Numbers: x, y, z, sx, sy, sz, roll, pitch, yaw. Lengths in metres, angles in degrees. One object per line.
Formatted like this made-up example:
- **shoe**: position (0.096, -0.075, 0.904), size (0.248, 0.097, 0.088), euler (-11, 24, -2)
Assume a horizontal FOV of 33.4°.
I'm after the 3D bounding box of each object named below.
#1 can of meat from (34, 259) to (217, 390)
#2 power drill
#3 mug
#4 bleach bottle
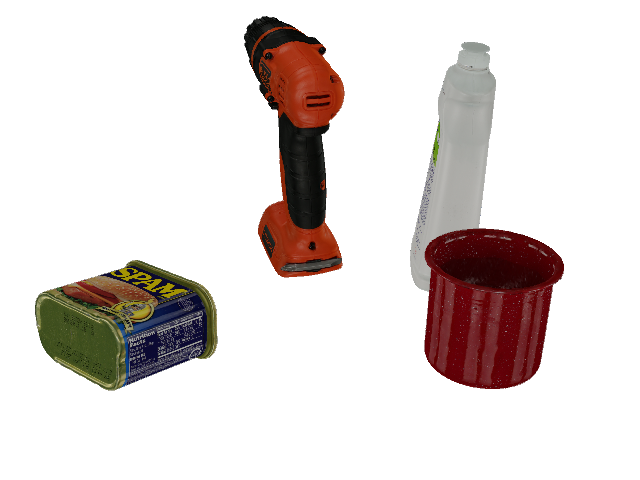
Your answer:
- **can of meat**: position (-0.137, 0.058, 0.747), size (0.102, 0.057, 0.083), euler (18, 25, 39)
- **power drill**: position (-0.025, -0.079, 0.871), size (0.057, 0.188, 0.184), euler (-9, 27, -11)
- **mug**: position (0.112, 0.042, 0.742), size (0.093, 0.081, 0.117), euler (-3, 27, -10)
- **bleach bottle**: position (0.140, -0.076, 1.092), size (0.068, 0.251, 0.102), euler (4, 30, -2)
